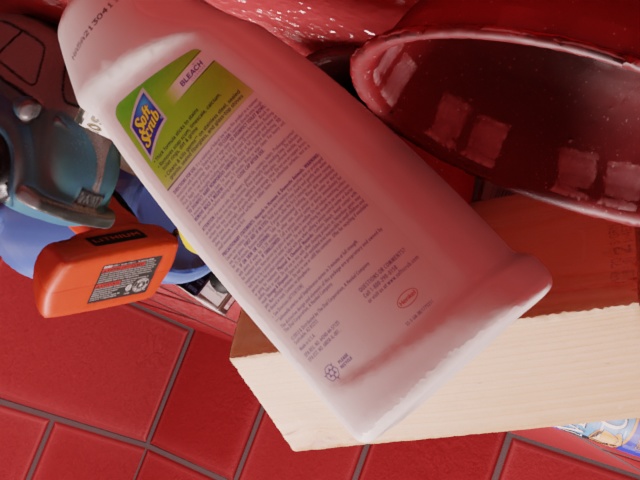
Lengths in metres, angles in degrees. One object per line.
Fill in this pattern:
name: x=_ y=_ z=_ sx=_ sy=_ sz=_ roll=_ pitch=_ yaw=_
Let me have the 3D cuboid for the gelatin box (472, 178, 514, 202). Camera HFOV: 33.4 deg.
gelatin box: x=0.124 y=-0.012 z=0.614 sx=0.089 sy=0.030 sz=0.073 roll=22 pitch=170 yaw=-5

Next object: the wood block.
wood block: x=0.070 y=0.043 z=0.566 sx=0.206 sy=0.090 sz=0.090 roll=-10 pitch=133 yaw=22

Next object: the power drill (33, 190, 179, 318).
power drill: x=-0.198 y=-0.032 z=0.726 sx=0.184 sy=0.057 sz=0.188 roll=-11 pitch=-129 yaw=-45

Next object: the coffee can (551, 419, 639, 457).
coffee can: x=0.236 y=0.115 z=0.863 sx=0.140 sy=0.103 sz=0.102 roll=18 pitch=170 yaw=17

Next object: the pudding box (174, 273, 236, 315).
pudding box: x=-0.093 y=0.012 z=0.963 sx=0.039 sy=0.090 sz=0.114 roll=40 pitch=172 yaw=-30

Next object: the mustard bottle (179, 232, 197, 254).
mustard bottle: x=0.000 y=-0.020 z=0.650 sx=0.192 sy=0.096 sz=0.058 roll=14 pitch=-159 yaw=30

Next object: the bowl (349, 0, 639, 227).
bowl: x=0.094 y=-0.055 z=0.364 sx=0.162 sy=0.055 sz=0.162 roll=20 pitch=170 yaw=3

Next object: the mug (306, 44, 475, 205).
mug: x=0.015 y=-0.029 z=0.526 sx=0.081 sy=0.117 sz=0.093 roll=24 pitch=-152 yaw=-49

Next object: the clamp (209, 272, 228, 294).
clamp: x=-0.005 y=0.001 z=0.823 sx=0.172 sy=0.120 sz=0.039 roll=-14 pitch=107 yaw=59

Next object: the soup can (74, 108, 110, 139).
soup can: x=-0.073 y=-0.073 z=0.583 sx=0.102 sy=0.068 sz=0.069 roll=24 pitch=170 yaw=-15

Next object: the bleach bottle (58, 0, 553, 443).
bleach bottle: x=-0.025 y=-0.042 z=0.446 sx=0.251 sy=0.103 sz=0.068 roll=49 pitch=-161 yaw=13

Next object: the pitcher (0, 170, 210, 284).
pitcher: x=-0.171 y=-0.025 z=0.920 sx=0.243 sy=0.149 sz=0.145 roll=4 pitch=140 yaw=51
